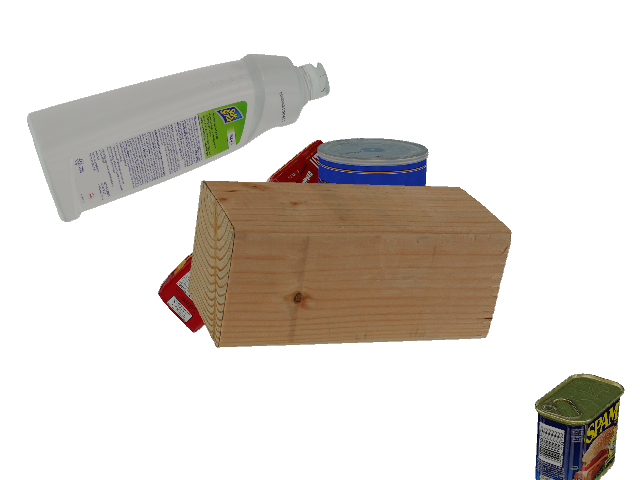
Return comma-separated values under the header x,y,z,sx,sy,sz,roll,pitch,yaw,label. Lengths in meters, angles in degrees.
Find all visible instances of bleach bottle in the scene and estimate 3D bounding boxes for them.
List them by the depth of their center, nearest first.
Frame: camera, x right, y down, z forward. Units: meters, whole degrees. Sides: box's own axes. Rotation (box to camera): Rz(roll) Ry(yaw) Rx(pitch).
x,y,z,sx,sy,sz,roll,pitch,yaw,label
-0.114,-0.098,0.910,0.250,0.068,0.102,-18,-31,-11,bleach bottle

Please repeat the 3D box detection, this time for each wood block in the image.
x,y,z,sx,sy,sz,roll,pitch,yaw,label
0.020,0.015,0.767,0.205,0.091,0.090,0,25,-21,wood block

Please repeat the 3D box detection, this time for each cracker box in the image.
x,y,z,sx,sy,sz,roll,pitch,yaw,label
-0.074,-0.009,1.230,0.214,0.072,0.164,-43,4,27,cracker box

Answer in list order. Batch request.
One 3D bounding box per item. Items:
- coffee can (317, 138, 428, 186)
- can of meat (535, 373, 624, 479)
x,y,z,sx,sy,sz,roll,pitch,yaw,label
0.048,-0.019,1.005,0.103,0.140,0.103,0,15,0,coffee can
0.251,0.189,1.039,0.058,0.084,0.101,14,24,37,can of meat
